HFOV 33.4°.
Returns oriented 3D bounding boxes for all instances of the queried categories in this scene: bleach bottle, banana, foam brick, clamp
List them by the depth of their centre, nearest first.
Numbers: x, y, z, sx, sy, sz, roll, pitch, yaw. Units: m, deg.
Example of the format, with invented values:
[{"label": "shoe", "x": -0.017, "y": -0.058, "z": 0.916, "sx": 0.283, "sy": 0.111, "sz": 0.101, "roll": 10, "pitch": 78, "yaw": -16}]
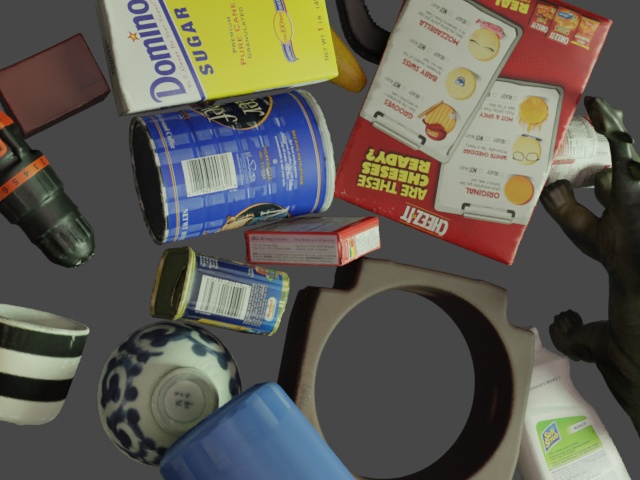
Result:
[{"label": "foam brick", "x": -0.212, "y": -0.119, "z": 0.836, "sx": 0.078, "sy": 0.051, "sz": 0.053, "roll": -29, "pitch": 98, "yaw": -17}, {"label": "banana", "x": -0.013, "y": -0.216, "z": 0.905, "sx": 0.070, "sy": 0.037, "sz": 0.198, "roll": -11, "pitch": 94, "yaw": 18}, {"label": "clamp", "x": 0.094, "y": -0.183, "z": 0.946, "sx": 0.164, "sy": 0.036, "sz": 0.210, "roll": -40, "pitch": 98, "yaw": -7}, {"label": "bleach bottle", "x": 0.228, "y": 0.197, "z": 0.966, "sx": 0.102, "sy": 0.068, "sz": 0.251, "roll": -20, "pitch": 92, "yaw": -19}]

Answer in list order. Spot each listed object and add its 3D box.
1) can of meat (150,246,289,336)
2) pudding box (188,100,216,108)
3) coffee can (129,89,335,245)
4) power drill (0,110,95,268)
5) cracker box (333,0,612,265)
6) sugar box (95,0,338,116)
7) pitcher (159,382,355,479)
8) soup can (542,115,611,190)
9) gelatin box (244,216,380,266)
[{"label": "can of meat", "x": -0.081, "y": 0.043, "z": 0.848, "sx": 0.083, "sy": 0.102, "sz": 0.057, "roll": 14, "pitch": 83, "yaw": -20}, {"label": "pudding box", "x": -0.108, "y": -0.176, "z": 0.881, "sx": 0.113, "sy": 0.039, "sz": 0.090, "roll": 43, "pitch": 75, "yaw": -14}, {"label": "coffee can", "x": -0.071, "y": -0.059, "z": 0.854, "sx": 0.140, "sy": 0.103, "sz": 0.103, "roll": -12, "pitch": 92, "yaw": -19}, {"label": "power drill", "x": -0.285, "y": -0.013, "z": 0.786, "sx": 0.187, "sy": 0.057, "sz": 0.184, "roll": -38, "pitch": 98, "yaw": -5}, {"label": "cracker box", "x": 0.122, "y": -0.109, "z": 0.890, "sx": 0.164, "sy": 0.072, "sz": 0.214, "roll": 22, "pitch": 97, "yaw": 5}, {"label": "sugar box", "x": -0.080, "y": -0.158, "z": 0.844, "sx": 0.176, "sy": 0.048, "sz": 0.093, "roll": -13, "pitch": 95, "yaw": -20}, {"label": "pitcher", "x": -0.016, "y": 0.233, "z": 0.764, "sx": 0.243, "sy": 0.145, "sz": 0.149, "roll": 53, "pitch": 34, "yaw": 9}, {"label": "soup can", "x": 0.213, "y": -0.080, "z": 0.969, "sx": 0.102, "sy": 0.069, "sz": 0.068, "roll": -3, "pitch": 89, "yaw": -19}, {"label": "gelatin box", "x": -0.006, "y": 0.001, "z": 0.867, "sx": 0.073, "sy": 0.089, "sz": 0.030, "roll": -21, "pitch": 109, "yaw": -60}]
